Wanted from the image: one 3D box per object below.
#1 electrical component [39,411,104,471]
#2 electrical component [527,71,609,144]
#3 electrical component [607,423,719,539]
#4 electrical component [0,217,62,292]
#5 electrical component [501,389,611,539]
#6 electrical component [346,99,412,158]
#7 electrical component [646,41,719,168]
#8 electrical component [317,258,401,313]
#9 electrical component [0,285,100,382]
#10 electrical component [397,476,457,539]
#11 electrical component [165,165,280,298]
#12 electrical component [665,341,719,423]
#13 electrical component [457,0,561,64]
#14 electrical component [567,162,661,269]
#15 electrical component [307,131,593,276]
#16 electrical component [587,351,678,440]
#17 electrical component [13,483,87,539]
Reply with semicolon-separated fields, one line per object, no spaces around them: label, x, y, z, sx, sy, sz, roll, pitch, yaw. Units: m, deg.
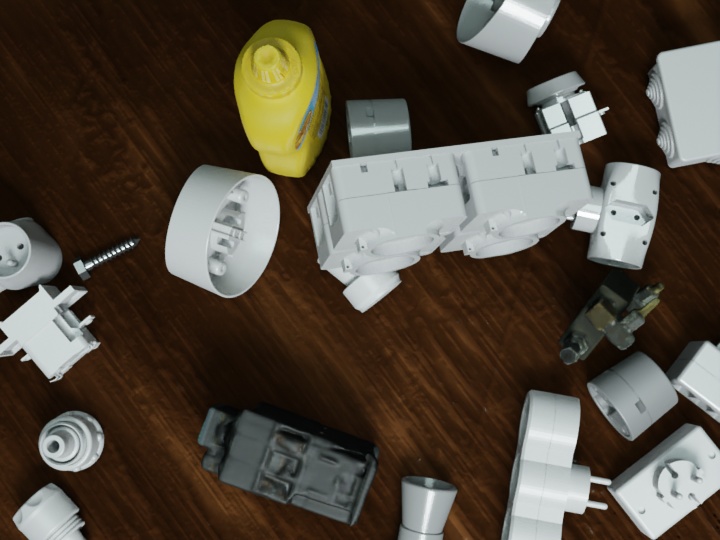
electrical component;-0.230;0.135;0.841;0.048;0.062;0.048;0;85;2
electrical component;0.163;-0.125;0.858;0.066;0.048;0.055;-22;93;0
electrical component;0.241;0.162;0.817;0.083;0.075;0.047;-38;85;-1
electrical component;-0.283;-0.004;0.846;0.079;0.077;0.044;-28;85;0
electrical component;0.156;0.167;0.831;0.074;0.052;0.138;10;85;3
electrical component;0.015;-0.109;0.857;0.047;0.055;0.055;-6;85;-2
electrical component;0.282;-0.132;0.852;0.100;0.048;0.099;-11;85;1
electrical component;0.000;0.000;0.853;0.045;0.045;0.055;-39;86;-1
electrical component;-0.247;0.051;0.858;0.081;0.042;0.063;-40;87;-1
electrical component;0.049;0.198;0.838;0.044;0.044;0.065;10;91;3
electrical component;-0.107;-0.031;0.835;0.064;0.099;0.099;17;86;9
electrical component;0.290;0.075;0.836;0.066;0.047;0.076;38;87;4
electrical component;0.121;-0.213;0.842;0.064;0.099;0.099;26;87;-2
electrical component;0.191;-0.046;0.851;0.079;0.043;0.077;12;86;3
electrical component;0.065;-0.046;0.798;0.186;0.105;0.060;-8;77;-14
electrical component;0.212;0.096;0.834;0.047;0.055;0.055;-35;85;-5
electrical component;-0.238;0.202;0.846;0.062;0.043;0.043;45;88;3
